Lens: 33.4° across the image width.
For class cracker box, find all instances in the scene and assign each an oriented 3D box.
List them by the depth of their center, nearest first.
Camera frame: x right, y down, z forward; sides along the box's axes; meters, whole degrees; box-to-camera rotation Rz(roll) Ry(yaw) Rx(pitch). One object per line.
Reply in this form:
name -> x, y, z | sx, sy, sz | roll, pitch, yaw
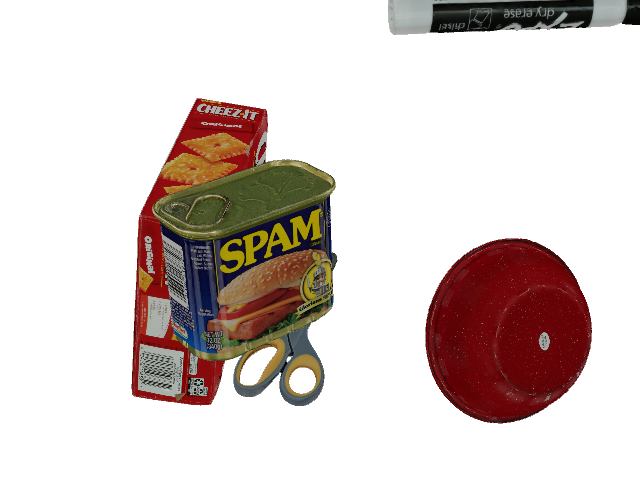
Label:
cracker box -> -0.092, 0.003, 0.861 | 0.072, 0.164, 0.213 | 9, 30, 2

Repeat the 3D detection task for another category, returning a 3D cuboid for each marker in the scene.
marker -> 0.088, -0.093, 0.425 | 0.121, 0.020, 0.020 | -2, 0, -3

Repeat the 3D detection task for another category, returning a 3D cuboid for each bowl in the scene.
bowl -> 0.172, 0.080, 0.898 | 0.161, 0.162, 0.055 | 0, 4, -22

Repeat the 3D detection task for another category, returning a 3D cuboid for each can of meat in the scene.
can of meat -> -0.040, 0.011, 0.610 | 0.101, 0.084, 0.058 | -21, 33, -32

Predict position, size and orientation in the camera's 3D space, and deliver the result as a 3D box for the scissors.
scissors -> -0.007, 0.092, 1.074 | 0.096, 0.016, 0.201 | 29, 53, 23
